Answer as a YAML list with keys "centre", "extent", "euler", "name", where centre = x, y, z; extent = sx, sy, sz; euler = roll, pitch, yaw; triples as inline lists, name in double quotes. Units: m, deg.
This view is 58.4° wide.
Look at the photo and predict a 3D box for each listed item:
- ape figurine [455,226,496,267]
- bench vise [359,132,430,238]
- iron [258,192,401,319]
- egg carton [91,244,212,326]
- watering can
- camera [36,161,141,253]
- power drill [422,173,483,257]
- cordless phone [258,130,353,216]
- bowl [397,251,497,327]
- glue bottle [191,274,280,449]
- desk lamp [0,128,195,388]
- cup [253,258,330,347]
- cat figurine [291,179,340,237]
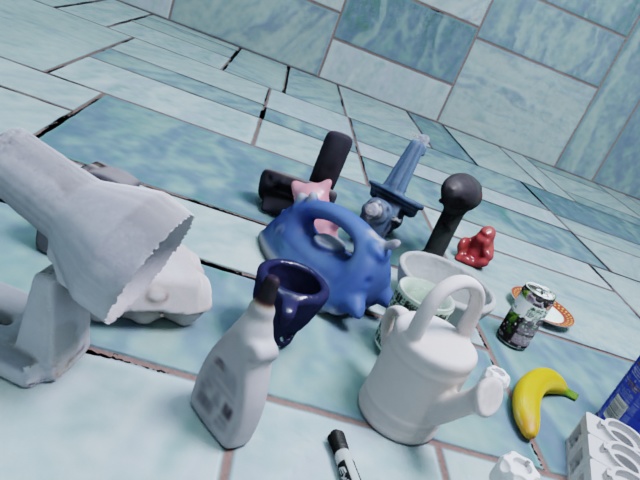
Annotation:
- centre: [0.336, 0.011, 1.203]
  extent: [0.076, 0.092, 0.077]
  euler: [1, 31, -41]
  name: "ape figurine"
- centre: [0.152, -0.091, 1.094]
  extent: [0.121, 0.220, 0.207]
  euler: [22, 23, -1]
  name: "bench vise"
- centre: [0.008, 0.003, 0.861]
  extent: [0.257, 0.141, 0.119]
  euler: [37, 27, 31]
  name: "iron"
- centre: [-0.203, 0.049, 0.663]
  extent: [0.151, 0.069, 0.107]
  euler: [7, 28, -32]
  name: "egg carton"
- centre: [0.129, 0.127, 0.635]
  extent: [0.172, 0.194, 0.101]
  euler: [35, 26, 28]
  name: "watering can"
- centre: [-0.265, -0.032, 0.743]
  extent: [0.137, 0.101, 0.143]
  euler: [23, 23, 2]
  name: "camera"
- centre: [0.231, -0.030, 1.048]
  extent: [0.075, 0.208, 0.230]
  euler: [30, 24, 16]
  name: "power drill"
- centre: [-0.027, -0.129, 1.059]
  extent: [0.148, 0.185, 0.094]
  euler: [17, 24, -12]
  name: "cordless phone"
- centre: [0.190, 0.091, 0.921]
  extent: [0.167, 0.075, 0.167]
  euler: [19, 23, -8]
  name: "bowl"
- centre: [-0.069, 0.106, 0.530]
  extent: [0.037, 0.173, 0.078]
  euler: [-3, 34, -45]
  name: "glue bottle"
- centre: [-0.234, 0.022, 0.510]
  extent: [0.203, 0.213, 0.118]
  euler: [23, 23, 2]
  name: "desk lamp"
- centre: [-0.045, 0.089, 0.687]
  extent: [0.092, 0.095, 0.117]
  euler: [19, 23, -8]
  name: "cup"
- centre: [-0.004, -0.047, 0.988]
  extent: [0.067, 0.118, 0.127]
  euler: [-2, 33, -44]
  name: "cat figurine"
